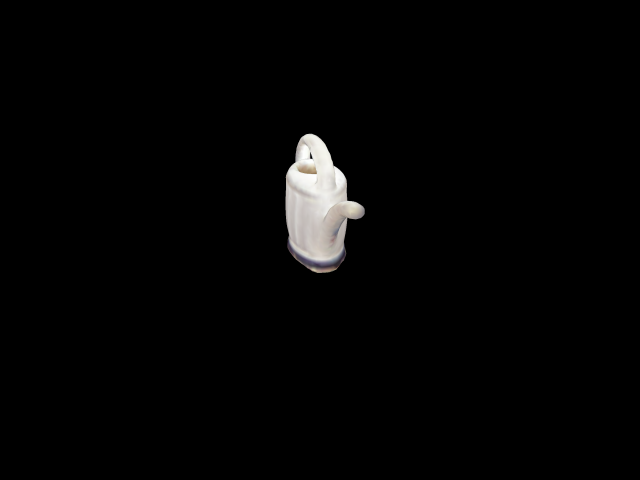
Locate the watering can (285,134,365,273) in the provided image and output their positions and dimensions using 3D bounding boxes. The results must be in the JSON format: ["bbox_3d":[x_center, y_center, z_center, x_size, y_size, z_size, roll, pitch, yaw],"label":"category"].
[{"bbox_3d":[0.003,-0.043,0.850,0.104,0.220,0.354,-6,29,-11],"label":"watering can"}]
